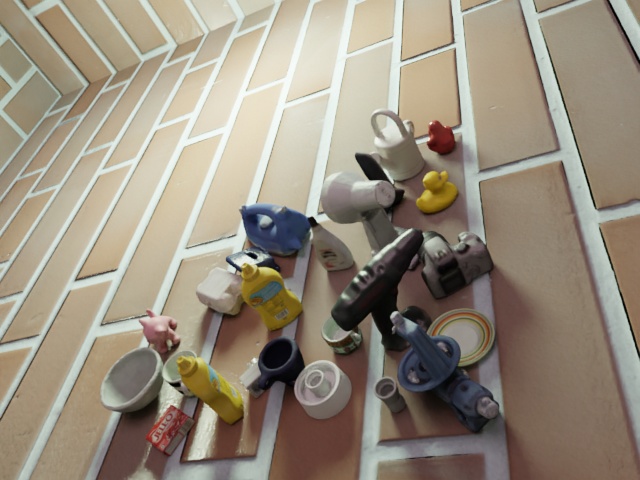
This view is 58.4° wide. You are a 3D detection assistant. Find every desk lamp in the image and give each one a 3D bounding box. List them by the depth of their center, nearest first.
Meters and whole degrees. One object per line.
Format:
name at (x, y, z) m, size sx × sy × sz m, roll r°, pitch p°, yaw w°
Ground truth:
desk lamp at (0.123, -0.057, 1.288) m, size 0.202 × 0.214 × 0.118 m, roll 15°, pitch 59°, yaw 43°

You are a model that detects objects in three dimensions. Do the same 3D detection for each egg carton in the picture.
egg carton at (-0.247, 0.131, 1.459) m, size 0.149 × 0.070 × 0.107 m, roll 14°, pitch 57°, yaw 43°

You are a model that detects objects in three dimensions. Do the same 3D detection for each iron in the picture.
iron at (-0.142, -0.049, 1.520) m, size 0.257 × 0.142 × 0.119 m, roll 8°, pitch 54°, yaw 40°

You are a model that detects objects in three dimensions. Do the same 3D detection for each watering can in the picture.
watering can at (0.188, -0.249, 1.463) m, size 0.100 × 0.195 × 0.173 m, roll -8°, pitch 45°, yaw 28°

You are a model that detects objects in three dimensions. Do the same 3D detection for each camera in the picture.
camera at (0.263, 0.026, 1.195) m, size 0.143 × 0.101 × 0.136 m, roll -31°, pitch 38°, yaw 3°

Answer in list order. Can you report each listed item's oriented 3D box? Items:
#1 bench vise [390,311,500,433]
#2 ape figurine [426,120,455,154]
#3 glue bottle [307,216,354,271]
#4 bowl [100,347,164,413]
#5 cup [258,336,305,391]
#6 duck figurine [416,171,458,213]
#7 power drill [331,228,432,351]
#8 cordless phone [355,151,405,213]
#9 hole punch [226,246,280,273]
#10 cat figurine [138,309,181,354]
bench vise at (0.206, 0.205, 0.948) m, size 0.206 × 0.220 × 0.122 m, roll 10°, pitch 55°, yaw 41°
ape figurine at (0.309, -0.275, 1.490) m, size 0.078 × 0.092 × 0.076 m, roll -29°, pitch 39°, yaw 6°
glue bottle at (0.012, 0.005, 1.331) m, size 0.078 × 0.174 × 0.037 m, roll -12°, pitch 43°, yaw 24°
bowl at (-0.430, 0.343, 1.356) m, size 0.167 × 0.075 × 0.167 m, roll -19°, pitch 40°, yaw 17°
cup at (-0.074, 0.270, 1.172) m, size 0.091 × 0.095 × 0.118 m, roll 7°, pitch 53°, yaw 39°
duck figurine at (0.269, -0.121, 1.358) m, size 0.104 × 0.086 × 0.077 m, roll -35°, pitch 38°, yaw -3°
power drill at (0.137, 0.111, 1.104) m, size 0.230 × 0.209 × 0.075 m, roll -39°, pitch 39°, yaw -8°
cordless phone at (0.116, -0.160, 1.425) m, size 0.147 × 0.186 × 0.094 m, roll 17°, pitch 60°, yaw 44°
hole punch at (-0.173, 0.058, 1.468) m, size 0.101 × 0.091 × 0.108 m, roll -45°, pitch 40°, yaw -14°
cat figurine at (-0.410, 0.220, 1.438) m, size 0.067 × 0.118 × 0.127 m, roll -35°, pitch 38°, yaw -3°
